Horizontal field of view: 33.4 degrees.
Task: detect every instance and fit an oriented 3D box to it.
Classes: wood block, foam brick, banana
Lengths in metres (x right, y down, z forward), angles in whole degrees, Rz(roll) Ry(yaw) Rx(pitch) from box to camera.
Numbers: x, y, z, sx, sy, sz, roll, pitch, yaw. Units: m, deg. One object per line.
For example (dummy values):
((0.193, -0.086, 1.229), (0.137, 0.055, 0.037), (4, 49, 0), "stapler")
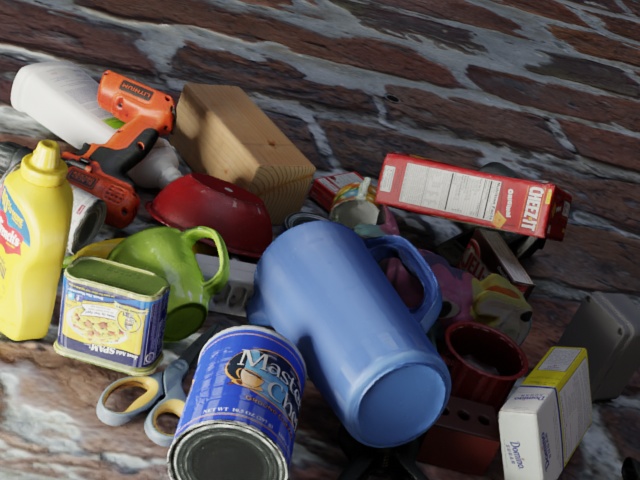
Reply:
((-0.105, -0.113, 1.380), (0.090, 0.090, 0.206), (-2, 36, -37), "wood block")
((0.133, 0.192, 1.059), (0.078, 0.051, 0.053), (15, 30, -11), "foam brick")
((-0.181, 0.013, 1.152), (0.197, 0.037, 0.070), (-2, 9, -38), "banana")

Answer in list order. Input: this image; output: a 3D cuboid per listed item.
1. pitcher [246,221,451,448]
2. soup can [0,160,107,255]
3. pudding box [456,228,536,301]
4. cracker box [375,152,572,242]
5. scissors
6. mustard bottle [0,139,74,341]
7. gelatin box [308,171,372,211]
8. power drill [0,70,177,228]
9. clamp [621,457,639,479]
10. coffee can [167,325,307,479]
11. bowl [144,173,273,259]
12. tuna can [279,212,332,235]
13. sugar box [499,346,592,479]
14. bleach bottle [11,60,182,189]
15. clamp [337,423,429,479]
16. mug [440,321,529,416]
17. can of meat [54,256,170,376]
((0.040, 0.086, 1.051), (0.144, 0.149, 0.243), (16, 21, -30), "pitcher")
((-0.290, -0.034, 1.150), (0.102, 0.069, 0.068), (26, 30, 7), "soup can")
((0.207, 0.053, 1.299), (0.039, 0.090, 0.113), (6, 33, -27), "pudding box")
((0.196, -0.054, 1.338), (0.214, 0.072, 0.164), (13, 3, 20), "cracker box")
((-0.126, 0.138, 1.019), (0.096, 0.016, 0.201), (35, 32, 21), "scissors")
((-0.268, -0.007, 0.990), (0.058, 0.192, 0.096), (-2, 37, -36), "mustard bottle")
((0.040, -0.057, 1.439), (0.073, 0.030, 0.089), (40, 34, 29), "gelatin box")
((-0.266, -0.113, 1.248), (0.184, 0.057, 0.187), (24, 56, 5), "power drill")
((0.316, 0.297, 1.017), (0.164, 0.036, 0.210), (-6, 37, -35), "clamp")
((-0.070, 0.156, 0.938), (0.102, 0.103, 0.140), (19, 30, -4), "coffee can")
((-0.117, -0.035, 1.226), (0.162, 0.055, 0.162), (22, 10, -4), "bowl")
((-0.009, 0.002, 1.305), (0.086, 0.034, 0.086), (16, 29, -9), "tuna can")
((0.232, 0.182, 1.088), (0.048, 0.093, 0.175), (0, 15, 32), "sugar box")
((-0.270, -0.135, 1.340), (0.251, 0.068, 0.102), (38, 34, 23), "bleach bottle")
((0.068, 0.209, 1.001), (0.120, 0.039, 0.171), (19, 29, -6), "clamp")
((0.150, 0.145, 1.117), (0.117, 0.082, 0.093), (2, 35, -31), "mug")
((-0.194, 0.070, 1.003), (0.102, 0.084, 0.057), (14, 24, 7), "can of meat")
